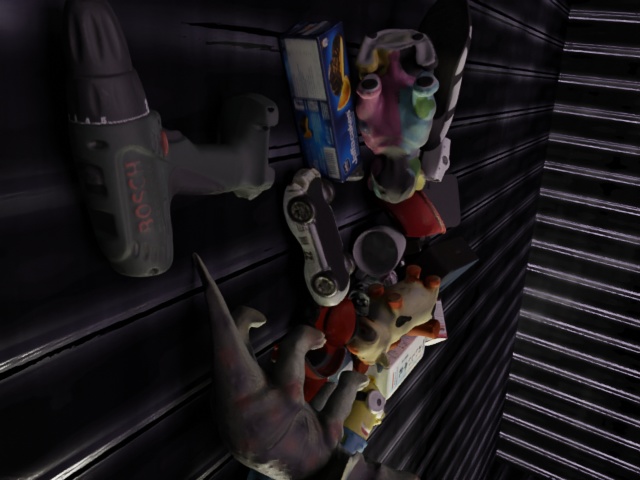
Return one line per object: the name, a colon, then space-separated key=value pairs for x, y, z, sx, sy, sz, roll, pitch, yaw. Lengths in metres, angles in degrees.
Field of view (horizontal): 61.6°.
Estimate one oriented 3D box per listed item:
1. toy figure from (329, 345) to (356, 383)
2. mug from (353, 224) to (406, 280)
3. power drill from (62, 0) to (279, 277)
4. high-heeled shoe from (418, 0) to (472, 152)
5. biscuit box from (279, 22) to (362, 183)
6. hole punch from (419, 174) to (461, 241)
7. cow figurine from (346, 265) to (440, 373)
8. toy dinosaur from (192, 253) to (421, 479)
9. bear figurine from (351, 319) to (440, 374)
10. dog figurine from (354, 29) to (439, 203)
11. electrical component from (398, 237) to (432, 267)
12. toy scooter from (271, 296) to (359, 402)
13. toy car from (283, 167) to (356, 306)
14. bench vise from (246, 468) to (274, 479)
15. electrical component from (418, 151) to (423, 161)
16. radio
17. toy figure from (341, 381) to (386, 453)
toy figure: x=0.031 y=0.228 z=0.919 sx=0.064 sy=0.058 sz=0.154 roll=-20 pitch=132 yaw=-5
mug: x=0.108 y=0.022 z=0.951 sx=0.109 sy=0.081 sz=0.107 roll=-62 pitch=165 yaw=23
power drill: x=-0.125 y=-0.093 z=0.488 sx=0.207 sy=0.086 sz=0.231 roll=-31 pitch=129 yaw=-57
high-heeled shoe: x=0.204 y=-0.271 z=0.881 sx=0.145 sy=0.086 sz=0.248 roll=31 pitch=79 yaw=-64
biscuit box: x=0.005 y=-0.175 z=0.702 sx=0.063 sy=0.059 sz=0.202 roll=-51 pitch=142 yaw=-39
hole punch: x=0.208 y=-0.074 z=1.077 sx=0.116 sy=0.092 sz=0.142 roll=-7 pitch=97 yaw=-31
cow figurine: x=0.118 y=0.135 z=0.904 sx=0.195 sy=0.086 sz=0.127 roll=-24 pitch=121 yaw=-35
toy dinosaur: x=-0.048 y=0.209 z=0.635 sx=0.404 sy=0.131 sz=0.192 roll=42 pitch=51 yaw=-22
bear figurine: x=0.133 y=0.164 z=1.004 sx=0.196 sy=0.132 sz=0.120 roll=-33 pitch=114 yaw=-58
dog figurine: x=0.108 y=-0.162 z=0.772 sx=0.219 sy=0.109 sz=0.191 roll=81 pitch=11 yaw=-51
electrical component: x=0.181 y=0.023 z=1.091 sx=0.102 sy=0.078 sz=0.045 roll=-18 pitch=93 yaw=-63
toy scooter: x=-0.012 y=0.152 z=0.794 sx=0.135 sy=0.075 sz=0.184 roll=41 pitch=62 yaw=-44
toy car: x=-0.002 y=-0.002 z=0.747 sx=0.073 sy=0.056 sz=0.201 roll=-48 pitch=127 yaw=-50
bench vise: x=-0.100 y=0.361 z=0.680 sx=0.223 sy=0.129 sz=0.240 roll=-62 pitch=152 yaw=-30
electrical component: x=0.150 y=-0.160 z=0.976 sx=0.119 sy=0.048 sz=0.074 roll=-44 pitch=137 yaw=-45
radio: x=0.251 y=0.066 z=1.162 sx=0.131 sy=0.073 sz=0.229 roll=-46 pitch=161 yaw=26
toy figure: x=0.052 y=0.337 z=0.976 sx=0.180 sy=0.089 sz=0.082 roll=-56 pitch=160 yaw=-18
